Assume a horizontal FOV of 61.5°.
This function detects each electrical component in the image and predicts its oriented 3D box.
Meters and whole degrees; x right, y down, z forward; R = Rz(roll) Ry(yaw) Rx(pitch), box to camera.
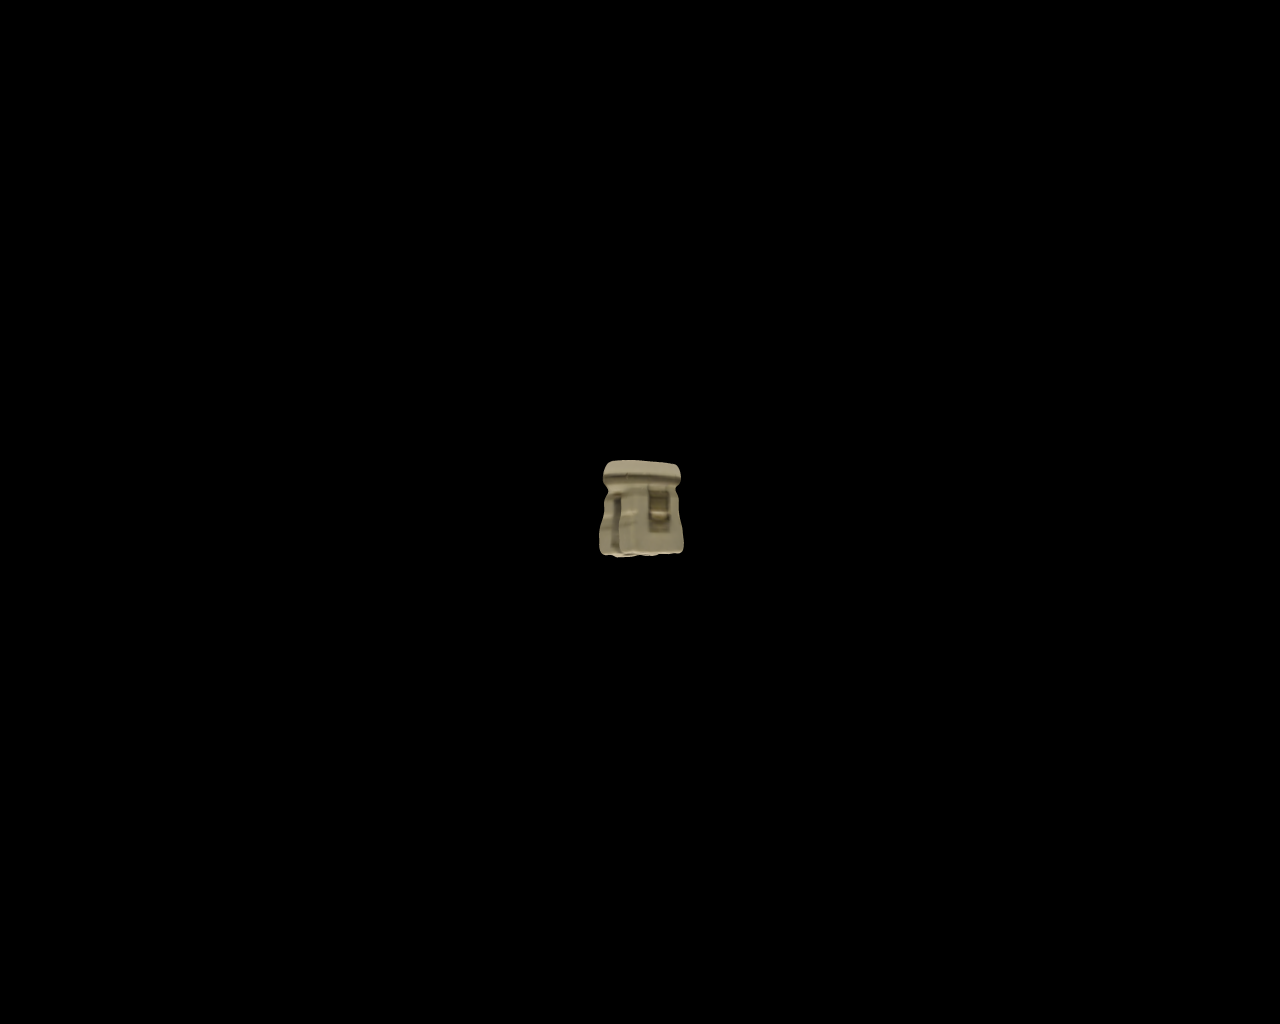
[{"bbox_3d":[0.001,-0.003,0.650,0.048,0.055,0.066,3,-5,-32],"label":"electrical component"}]
